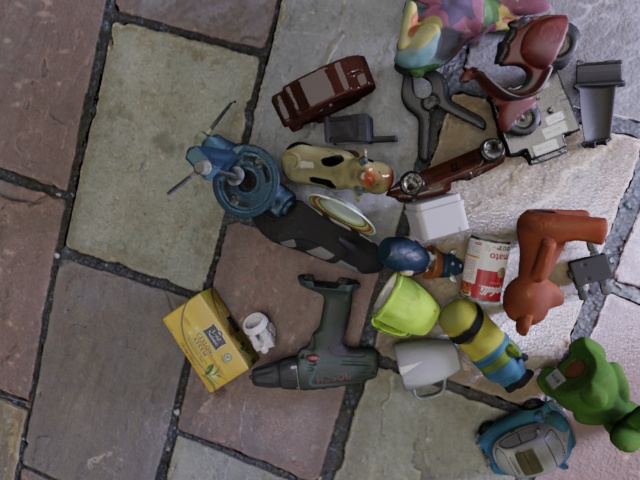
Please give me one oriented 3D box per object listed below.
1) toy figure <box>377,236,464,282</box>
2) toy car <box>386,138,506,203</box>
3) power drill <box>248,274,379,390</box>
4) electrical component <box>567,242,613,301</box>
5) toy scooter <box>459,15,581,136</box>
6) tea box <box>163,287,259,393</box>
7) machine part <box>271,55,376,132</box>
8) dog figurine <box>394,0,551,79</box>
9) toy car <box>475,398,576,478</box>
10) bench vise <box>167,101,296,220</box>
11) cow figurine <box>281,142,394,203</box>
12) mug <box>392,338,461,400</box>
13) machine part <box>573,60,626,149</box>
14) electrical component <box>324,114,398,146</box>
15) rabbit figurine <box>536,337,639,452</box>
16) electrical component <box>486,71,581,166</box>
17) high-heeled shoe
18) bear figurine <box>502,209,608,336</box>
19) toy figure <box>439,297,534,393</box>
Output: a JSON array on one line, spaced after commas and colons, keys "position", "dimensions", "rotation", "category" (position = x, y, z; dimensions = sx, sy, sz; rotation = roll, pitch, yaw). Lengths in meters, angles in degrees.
[{"position": [0.173, 0.033, 0.909], "dimensions": [0.154, 0.058, 0.064], "rotation": [15, 98, -23], "category": "toy figure"}, {"position": [0.204, -0.105, 0.865], "dimensions": [0.202, 0.089, 0.053], "rotation": [-23, 88, -4], "category": "toy car"}, {"position": [-0.009, 0.166, 0.954], "dimensions": [0.232, 0.086, 0.207], "rotation": [3, 90, 0], "category": "power drill"}, {"position": [0.442, 0.049, 0.885], "dimensions": [0.063, 0.021, 0.094], "rotation": [-16, 93, 14], "category": "electrical component"}, {"position": [0.288, -0.256, 0.797], "dimensions": [0.135, 0.075, 0.183], "rotation": [23, 102, -1], "category": "toy scooter"}, {"position": [-0.205, 0.187, 1.019], "dimensions": [0.098, 0.068, 0.169], "rotation": [-36, 87, 14], "category": "tea box"}, {"position": [0.008, -0.237, 0.877], "dimensions": [0.179, 0.179, 0.056], "rotation": [-23, 93, 14], "category": "machine part"}, {"position": [0.235, -0.335, 0.840], "dimensions": [0.219, 0.108, 0.191], "rotation": [9, 77, 7], "category": "dog figurine"}, {"position": [0.346, 0.342, 0.897], "dimensions": [0.162, 0.103, 0.109], "rotation": [-25, 89, 12], "category": "toy car"}, {"position": [-0.150, -0.121, 0.880], "dimensions": [0.129, 0.240, 0.224], "rotation": [-43, 78, 15], "category": "bench vise"}, {"position": [0.028, -0.120, 0.904], "dimensions": [0.195, 0.127, 0.085], "rotation": [12, 103, 12], "category": "cow figurine"}, {"position": [0.190, 0.221, 0.931], "dimensions": [0.107, 0.081, 0.109], "rotation": [-17, 93, 7], "category": "mug"}, {"position": [0.440, -0.214, 0.850], "dimensions": [0.084, 0.039, 0.138], "rotation": [3, 95, 7], "category": "machine part"}, {"position": [0.071, -0.187, 0.914], "dimensions": [0.119, 0.075, 0.047], "rotation": [-1, 96, 17], "category": "electrical component"}, {"position": [0.466, 0.258, 0.850], "dimensions": [0.170, 0.159, 0.121], "rotation": [40, 93, -10], "category": "rabbit figurine"}, {"position": [0.344, -0.190, 0.863], "dimensions": [0.115, 0.058, 0.134], "rotation": [-19, 92, 16], "category": "electrical component"}, {"position": [-0.002, -0.003, 0.971], "dimensions": [0.249, 0.145, 0.086], "rotation": [21, 83, 38], "category": "high-heeled shoe"}, {"position": [0.364, 0.051, 0.854], "dimensions": [0.132, 0.120, 0.195], "rotation": [2, 98, 9], "category": "bear figurine"}, {"position": [0.278, 0.173, 0.900], "dimensions": [0.082, 0.089, 0.180], "rotation": [-40, 84, 9], "category": "toy figure"}]
